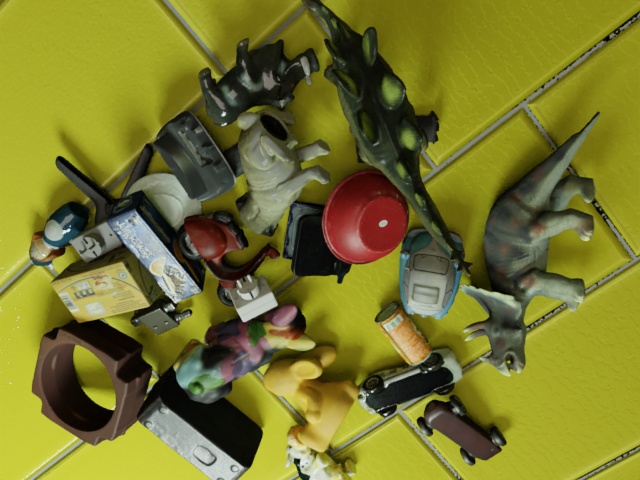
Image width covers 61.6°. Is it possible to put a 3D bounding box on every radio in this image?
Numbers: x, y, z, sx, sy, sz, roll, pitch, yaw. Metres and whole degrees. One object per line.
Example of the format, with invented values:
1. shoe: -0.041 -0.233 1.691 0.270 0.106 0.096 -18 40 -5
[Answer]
1. radio: -0.221 0.347 1.010 0.229 0.131 0.073 40 105 -8

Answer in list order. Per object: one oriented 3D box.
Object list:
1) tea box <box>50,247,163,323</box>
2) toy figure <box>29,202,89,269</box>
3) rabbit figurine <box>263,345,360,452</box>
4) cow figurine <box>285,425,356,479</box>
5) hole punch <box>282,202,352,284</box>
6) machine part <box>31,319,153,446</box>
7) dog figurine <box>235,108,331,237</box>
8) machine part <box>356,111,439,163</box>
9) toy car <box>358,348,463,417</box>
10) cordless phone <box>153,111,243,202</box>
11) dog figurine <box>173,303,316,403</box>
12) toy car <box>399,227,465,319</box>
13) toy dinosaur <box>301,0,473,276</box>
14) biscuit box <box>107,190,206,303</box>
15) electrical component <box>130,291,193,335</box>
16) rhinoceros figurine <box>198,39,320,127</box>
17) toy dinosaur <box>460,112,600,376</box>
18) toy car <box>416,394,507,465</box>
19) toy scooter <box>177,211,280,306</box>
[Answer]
1. tea box: -0.373 0.077 0.950 0.170 0.068 0.098 -13 116 20
2. toy figure: -0.477 -0.005 0.962 0.154 0.057 0.064 -43 61 17
3. rabbit figurine: -0.024 0.273 0.981 0.173 0.122 0.162 29 115 16
4. cow figurine: -0.017 0.437 1.057 0.167 0.068 0.098 44 113 -8
5. hole punch: -0.002 -0.003 0.911 0.116 0.092 0.142 3 106 -24
6. machine part: -0.424 0.259 1.003 0.202 0.087 0.200 25 108 15
7. dog figurine: -0.097 -0.098 0.840 0.172 0.121 0.190 39 124 -19
8. machine part: 0.122 -0.168 0.863 0.139 0.039 0.084 -11 98 11
9. toy car: 0.163 0.262 0.988 0.202 0.056 0.073 -25 110 14
10. cordless phone: -0.163 -0.160 0.881 0.184 0.089 0.146 -32 101 2
11. dog figurine: -0.120 0.186 0.931 0.219 0.191 0.108 -23 98 28
12. toy car: 0.178 0.065 0.892 0.109 0.103 0.161 11 109 15
13. toy dinosaur: 0.087 -0.161 0.745 0.105 0.198 0.471 -31 82 10
14. biscuit box: -0.272 0.014 0.911 0.059 0.063 0.202 -22 126 12
15. electrical component: -0.299 0.131 0.997 0.102 0.045 0.078 -29 131 16
16. rhinoceros figurine: -0.093 -0.245 0.824 0.190 0.073 0.112 -29 87 -3
17. toy dinosaur: 0.327 0.004 0.861 0.192 0.131 0.404 5 97 19
18. toy car: 0.265 0.352 0.997 0.202 0.053 0.089 38 107 -27
19. toy scooter: -0.150 0.019 0.929 0.135 0.075 0.183 -29 106 14
